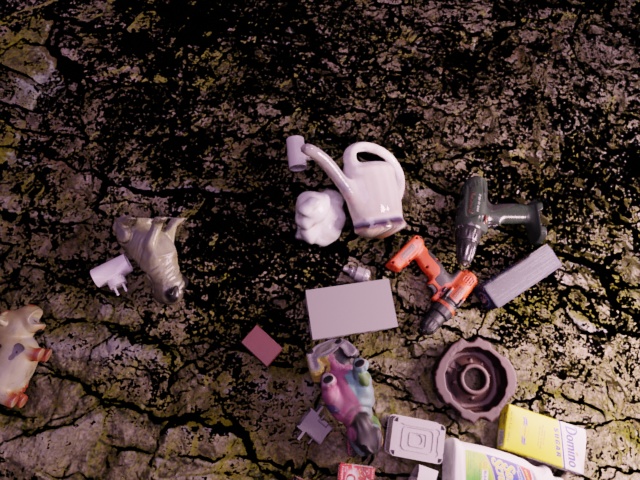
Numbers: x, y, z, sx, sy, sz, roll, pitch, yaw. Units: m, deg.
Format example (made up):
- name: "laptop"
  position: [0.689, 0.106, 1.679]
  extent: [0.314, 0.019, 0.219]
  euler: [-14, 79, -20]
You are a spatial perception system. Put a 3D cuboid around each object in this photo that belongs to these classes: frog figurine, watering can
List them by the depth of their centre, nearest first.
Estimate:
- name: "watering can"
  position: [0.091, -0.111, 1.142]
  extent: [0.349, 0.103, 0.225]
  euler: [-6, 82, -48]
- name: "frog figurine"
  position: [0.003, -0.058, 1.149]
  extent: [0.123, 0.157, 0.139]
  euler: [41, 72, 4]
